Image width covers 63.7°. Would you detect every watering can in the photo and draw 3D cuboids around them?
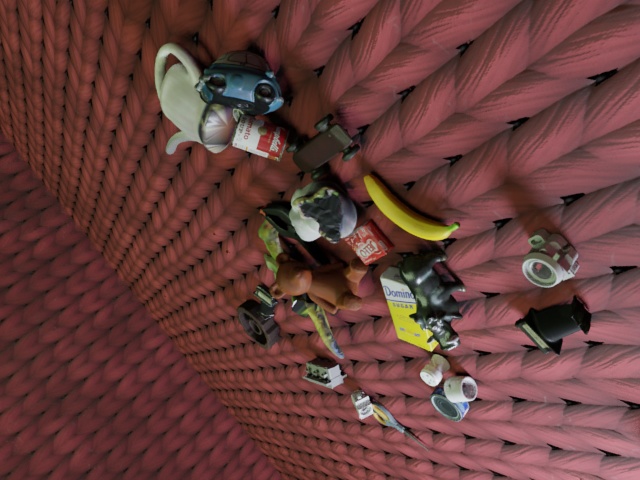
[{"bbox_3d":[-0.289,-0.278,1.173,0.226,0.106,0.339,39,146,17],"label":"watering can"}]

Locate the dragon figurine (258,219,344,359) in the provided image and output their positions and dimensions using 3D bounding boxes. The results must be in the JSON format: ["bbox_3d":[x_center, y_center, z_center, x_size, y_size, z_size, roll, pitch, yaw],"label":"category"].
[{"bbox_3d":[-0.061,0.119,1.354,0.245,0.123,0.403,34,148,57],"label":"dragon figurine"}]

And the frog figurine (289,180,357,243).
[{"bbox_3d":[0.003,-0.053,1.053,0.137,0.123,0.159,24,174,-3],"label":"frog figurine"}]
